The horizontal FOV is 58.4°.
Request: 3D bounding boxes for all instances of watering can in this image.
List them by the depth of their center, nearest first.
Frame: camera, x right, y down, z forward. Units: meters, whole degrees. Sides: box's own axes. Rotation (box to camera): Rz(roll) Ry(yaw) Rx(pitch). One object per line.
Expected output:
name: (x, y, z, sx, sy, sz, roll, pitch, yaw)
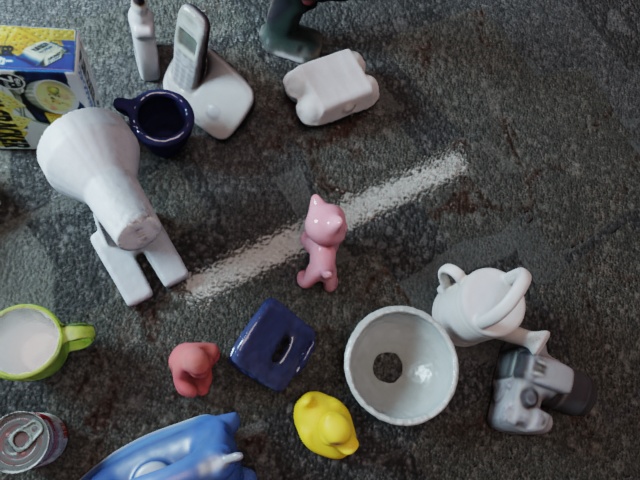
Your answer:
watering can: (0.249, 0.095, 0.823, 0.173, 0.194, 0.101, 21, 70, -4)

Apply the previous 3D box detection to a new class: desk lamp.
desk lamp: (-0.260, -0.040, 0.749, 0.118, 0.213, 0.203, -30, 81, -18)

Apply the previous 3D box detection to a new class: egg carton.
egg carton: (0.020, -0.250, 0.949, 0.150, 0.069, 0.107, -26, 80, -18)

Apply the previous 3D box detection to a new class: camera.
camera: (0.338, 0.227, 0.850, 0.137, 0.100, 0.143, 22, 70, -4)

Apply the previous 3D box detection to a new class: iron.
iron: (-0.208, 0.298, 0.693, 0.259, 0.141, 0.118, -16, 77, -16)

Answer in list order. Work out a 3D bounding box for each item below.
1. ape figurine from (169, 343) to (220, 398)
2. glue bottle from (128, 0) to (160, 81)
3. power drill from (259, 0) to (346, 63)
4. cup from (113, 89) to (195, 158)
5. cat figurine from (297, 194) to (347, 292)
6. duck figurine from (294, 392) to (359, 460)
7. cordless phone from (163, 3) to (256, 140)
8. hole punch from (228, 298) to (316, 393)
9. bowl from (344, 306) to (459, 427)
ape figurine: (-0.167, 0.168, 0.768, 0.078, 0.092, 0.076, -40, 84, -20)
glue bottle: (-0.264, -0.316, 0.855, 0.037, 0.173, 0.078, -11, 75, -14)
power drill: (-0.024, -0.374, 0.905, 0.230, 0.208, 0.075, 15, 70, -7)
cup: (-0.246, -0.168, 0.855, 0.118, 0.095, 0.092, 18, 70, -5)
cat figurine: (0.008, 0.003, 0.842, 0.067, 0.117, 0.128, 3, 72, -10)
duck figurine: (0.012, 0.253, 0.782, 0.078, 0.086, 0.104, -41, 84, -20)
cordless phone: (-0.162, -0.248, 0.849, 0.147, 0.185, 0.094, 39, 70, 2)
hole punch: (-0.062, 0.147, 0.797, 0.101, 0.091, 0.109, 31, 69, -1)
bowl: (0.110, 0.183, 0.830, 0.167, 0.074, 0.167, 3, 72, -11)
